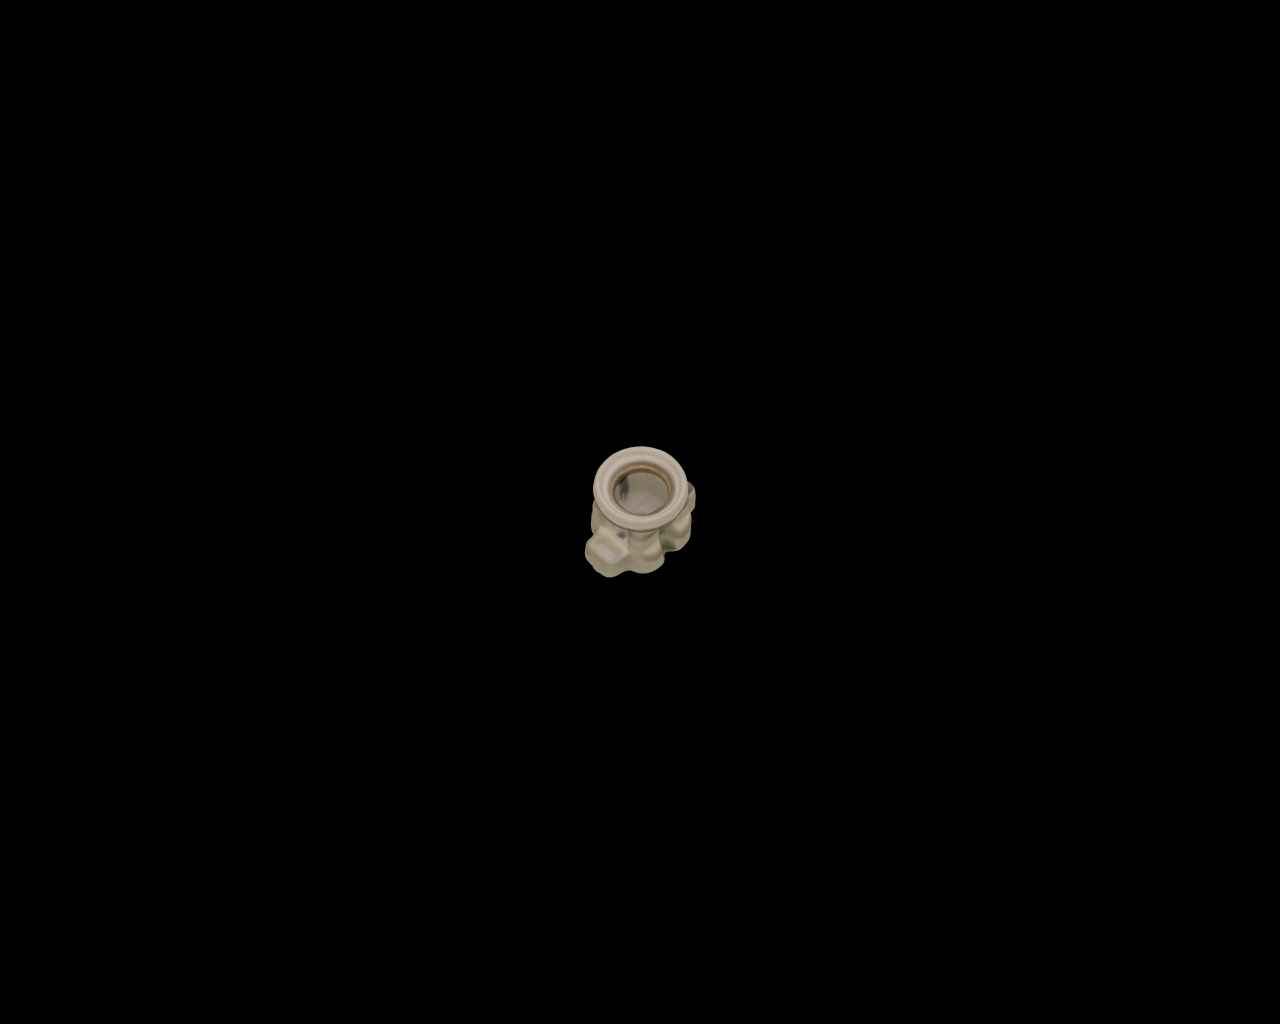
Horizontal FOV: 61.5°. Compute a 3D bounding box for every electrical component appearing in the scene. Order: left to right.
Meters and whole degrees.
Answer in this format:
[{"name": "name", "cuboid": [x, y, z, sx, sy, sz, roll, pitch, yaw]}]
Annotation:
[{"name": "electrical component", "cuboid": [0.001, -0.003, 0.650, 0.078, 0.058, 0.056, -39, -24, -22]}]
